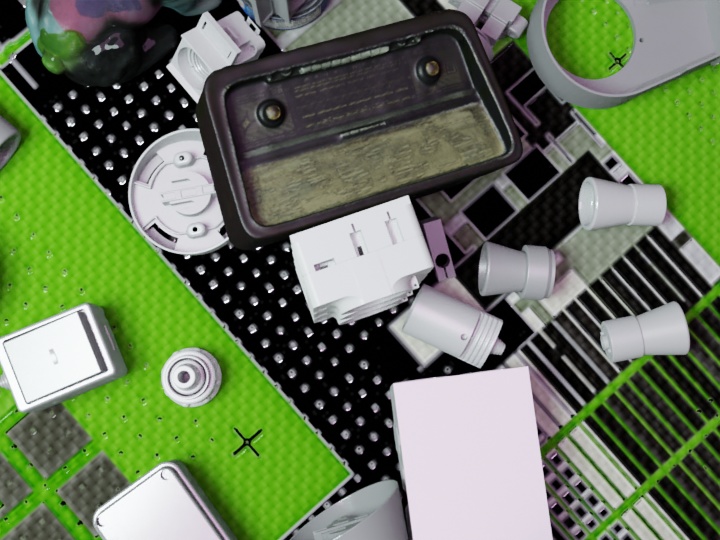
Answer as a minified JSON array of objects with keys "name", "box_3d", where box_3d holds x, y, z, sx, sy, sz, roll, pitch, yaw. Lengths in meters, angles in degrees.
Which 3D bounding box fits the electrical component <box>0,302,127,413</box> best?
[{"name":"electrical component","box_3d":[-0.241,0.071,0.842,0.096,0.061,0.061,-23,86,-5]}]

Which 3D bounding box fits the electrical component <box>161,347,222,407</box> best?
[{"name":"electrical component","box_3d":[-0.135,0.084,0.845,0.048,0.062,0.048,0,84,-3]}]

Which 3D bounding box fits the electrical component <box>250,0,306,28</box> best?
[{"name":"electrical component","box_3d":[-0.066,-0.244,0.817,0.063,0.121,0.078,40,84,4]}]

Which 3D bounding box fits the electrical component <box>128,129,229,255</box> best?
[{"name":"electrical component","box_3d":[-0.134,-0.059,0.859,0.099,0.064,0.099,0,84,-3]}]

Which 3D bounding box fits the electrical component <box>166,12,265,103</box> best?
[{"name":"electrical component","box_3d":[-0.114,-0.173,0.868,0.042,0.081,0.064,49,56,2]}]

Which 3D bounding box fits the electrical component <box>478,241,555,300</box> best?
[{"name":"electrical component","box_3d":[0.127,0.001,0.875,0.055,0.045,0.045,5,84,-2]}]

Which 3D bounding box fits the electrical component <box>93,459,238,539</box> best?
[{"name":"electrical component","box_3d":[-0.144,0.212,0.834,0.078,0.057,0.113,-36,87,-5]}]

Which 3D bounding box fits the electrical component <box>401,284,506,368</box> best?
[{"name":"electrical component","box_3d":[0.079,0.047,0.868,0.081,0.043,0.043,25,84,0]}]

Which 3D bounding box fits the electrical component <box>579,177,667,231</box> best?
[{"name":"electrical component","box_3d":[0.219,-0.054,0.887,0.065,0.044,0.044,1,84,-7]}]

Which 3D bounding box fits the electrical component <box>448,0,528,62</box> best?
[{"name":"electrical component","box_3d":[0.098,-0.201,0.894,0.066,0.048,0.055,33,76,1]}]

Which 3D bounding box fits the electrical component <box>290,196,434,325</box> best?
[{"name":"electrical component","box_3d":[0.000,0.000,0.816,0.089,0.150,0.061,-19,84,-4]}]

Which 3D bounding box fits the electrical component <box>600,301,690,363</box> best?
[{"name":"electrical component","box_3d":[0.230,0.053,0.877,0.065,0.044,0.044,-11,85,1]}]

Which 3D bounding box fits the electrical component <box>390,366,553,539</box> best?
[{"name":"electrical component","box_3d":[0.088,0.175,0.847,0.105,0.060,0.186,-7,84,-3]}]

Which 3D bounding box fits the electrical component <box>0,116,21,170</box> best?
[{"name":"electrical component","box_3d":[-0.306,-0.105,0.862,0.047,0.055,0.055,37,84,-2]}]

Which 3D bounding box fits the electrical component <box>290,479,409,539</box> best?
[{"name":"electrical component","box_3d":[-0.009,0.207,0.822,0.099,0.099,0.064,-17,92,-4]}]
